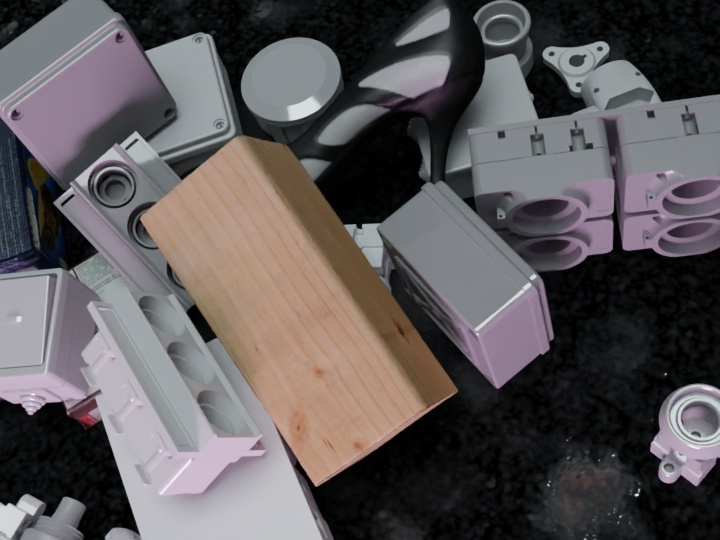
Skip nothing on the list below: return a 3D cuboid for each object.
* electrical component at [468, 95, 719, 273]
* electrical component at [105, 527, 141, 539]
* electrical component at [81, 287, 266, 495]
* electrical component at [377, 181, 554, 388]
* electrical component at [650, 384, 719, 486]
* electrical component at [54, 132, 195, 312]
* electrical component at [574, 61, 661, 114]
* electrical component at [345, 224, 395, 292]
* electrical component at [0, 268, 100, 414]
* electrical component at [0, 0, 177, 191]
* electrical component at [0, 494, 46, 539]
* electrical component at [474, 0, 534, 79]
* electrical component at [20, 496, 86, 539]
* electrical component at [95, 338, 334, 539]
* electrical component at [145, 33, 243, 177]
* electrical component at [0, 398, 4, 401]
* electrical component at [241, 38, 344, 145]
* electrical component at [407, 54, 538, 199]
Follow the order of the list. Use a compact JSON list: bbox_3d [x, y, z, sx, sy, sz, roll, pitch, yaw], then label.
[{"bbox_3d":[0.174,-0.055,0.736,0.186,0.105,0.060,-7,62,9],"label":"electrical component"},{"bbox_3d":[-0.163,0.206,0.712,0.048,0.048,0.062,38,83,26],"label":"electrical component"},{"bbox_3d":[-0.124,0.078,0.682,0.063,0.079,0.121,-48,60,20],"label":"electrical component"},{"bbox_3d":[0.072,0.011,0.723,0.056,0.108,0.108,-39,62,-6],"label":"electrical component"},{"bbox_3d":[0.212,0.100,0.676,0.048,0.055,0.066,38,77,26],"label":"electrical component"},{"bbox_3d":[-0.152,-0.029,0.793,0.079,0.063,0.121,-43,93,-10],"label":"electrical component"},{"bbox_3d":[0.182,-0.106,0.795,0.079,0.043,0.077,-22,61,1],"label":"electrical component"},{"bbox_3d":[0.000,0.000,0.781,0.066,0.048,0.055,-1,56,12],"label":"electrical component"},{"bbox_3d":[-0.228,0.051,0.751,0.062,0.061,0.096,-6,65,15],"label":"electrical component"},{"bbox_3d":[-0.206,-0.130,0.789,0.109,0.108,0.056,-39,60,-8],"label":"electrical component"},{"bbox_3d":[-0.259,0.179,0.746,0.055,0.048,0.066,24,71,14],"label":"electrical component"},{"bbox_3d":[0.112,-0.176,0.840,0.045,0.055,0.045,-5,62,10],"label":"electrical component"},{"bbox_3d":[-0.209,0.186,0.732,0.048,0.048,0.062,13,60,18],"label":"electrical component"},{"bbox_3d":[-0.091,0.149,0.715,0.105,0.060,0.186,-26,61,-2],"label":"electrical component"},{"bbox_3d":[-0.155,-0.122,0.870,0.109,0.056,0.108,-18,61,3],"label":"electrical component"},{"bbox_3d":[-0.280,0.081,0.803,0.078,0.040,0.040,-21,61,2],"label":"electrical component"},{"bbox_3d":[-0.051,-0.141,0.860,0.080,0.051,0.080,-5,62,10],"label":"electrical component"},{"bbox_3d":[0.088,-0.104,0.812,0.100,0.048,0.099,-15,61,4],"label":"electrical component"}]
